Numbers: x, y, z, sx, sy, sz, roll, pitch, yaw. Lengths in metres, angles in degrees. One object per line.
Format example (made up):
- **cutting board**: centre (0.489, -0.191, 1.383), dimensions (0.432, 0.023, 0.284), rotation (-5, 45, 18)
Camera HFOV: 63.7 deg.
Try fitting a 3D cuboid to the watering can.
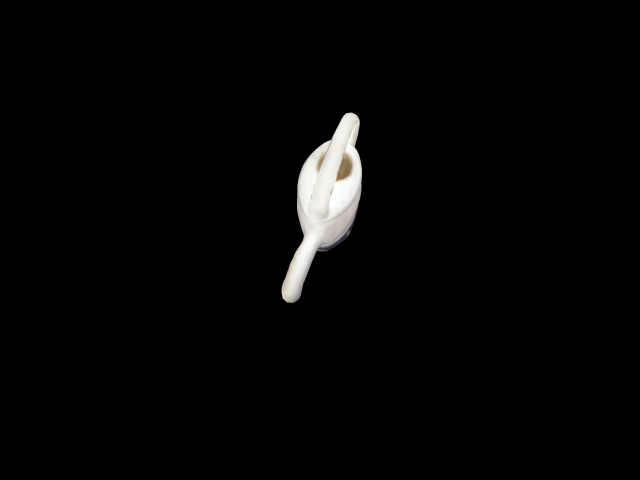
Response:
- **watering can**: centre (0.003, -0.043, 0.850), dimensions (0.104, 0.353, 0.220), rotation (17, -21, 6)
